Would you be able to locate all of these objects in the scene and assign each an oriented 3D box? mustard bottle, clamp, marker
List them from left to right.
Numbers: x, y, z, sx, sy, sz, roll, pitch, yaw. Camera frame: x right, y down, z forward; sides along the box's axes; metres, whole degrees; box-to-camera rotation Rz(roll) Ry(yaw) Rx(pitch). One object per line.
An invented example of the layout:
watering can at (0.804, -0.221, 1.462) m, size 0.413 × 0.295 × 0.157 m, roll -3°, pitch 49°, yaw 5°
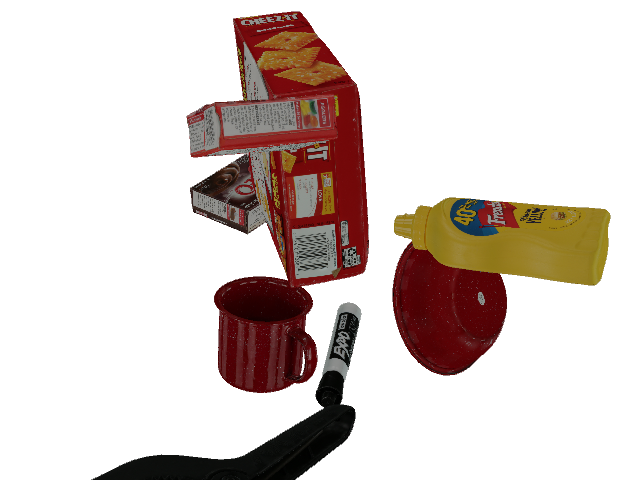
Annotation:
clamp at (-0.046, 0.138, 0.572) m, size 0.209 × 0.036 × 0.165 m, roll -1°, pitch 19°, yaw -13°
marker at (0.014, 0.083, 0.781) m, size 0.020 × 0.020 × 0.121 m, roll 0°, pitch 27°, yaw 10°
mustard bottle at (0.161, -0.004, 0.969) m, size 0.192 × 0.058 × 0.096 m, roll 6°, pitch 28°, yaw 19°

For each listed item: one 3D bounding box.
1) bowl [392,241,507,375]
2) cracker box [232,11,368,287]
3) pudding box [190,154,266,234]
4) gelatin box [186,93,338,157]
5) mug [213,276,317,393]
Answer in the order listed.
bowl at (0.154, 0.065, 1.163) m, size 0.161 × 0.162 × 0.055 m, roll 0°, pitch -7°, yaw -42°
cracker box at (-0.018, -0.085, 0.895) m, size 0.072 × 0.164 × 0.214 m, roll -9°, pitch 28°, yaw -8°
pudding box at (-0.089, -0.058, 1.303) m, size 0.090 × 0.039 × 0.113 m, roll 21°, pitch 40°, yaw 29°
gelatin box at (-0.038, -0.070, 0.654) m, size 0.073 × 0.030 × 0.089 m, roll -7°, pitch 3°, yaw -17°
mug at (-0.047, 0.095, 1.010) m, size 0.117 × 0.081 × 0.093 m, roll 24°, pitch 32°, yaw 36°
